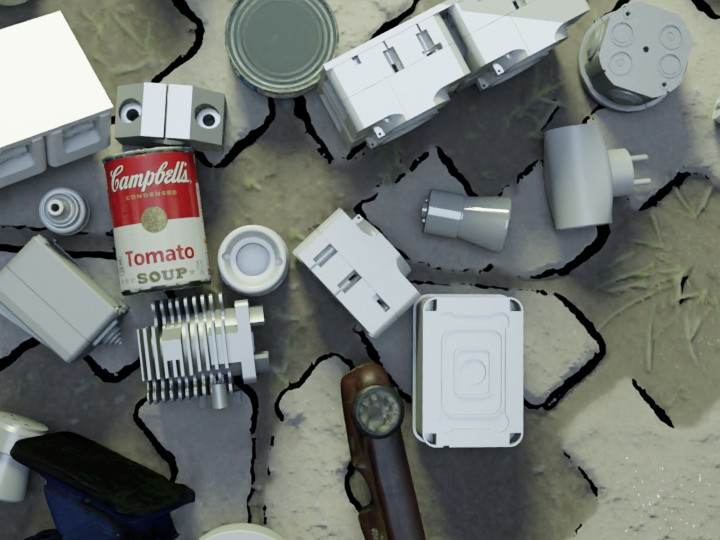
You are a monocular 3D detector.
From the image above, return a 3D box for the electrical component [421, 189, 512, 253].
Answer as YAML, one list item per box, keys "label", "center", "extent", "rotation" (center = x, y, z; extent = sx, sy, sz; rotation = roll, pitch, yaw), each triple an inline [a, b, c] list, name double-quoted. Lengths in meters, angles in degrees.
- label: "electrical component"
  center: [0.080, -0.040, 0.824]
  extent: [0.065, 0.044, 0.044]
  rotation: [10, 88, 0]

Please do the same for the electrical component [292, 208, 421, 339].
- label: "electrical component"
  center: [0.000, 0.000, 0.811]
  extent: [0.056, 0.050, 0.089]
  rotation: [-43, 92, -4]

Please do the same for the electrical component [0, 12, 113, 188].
- label: "electrical component"
  center: [-0.264, -0.109, 0.763]
  extent: [0.150, 0.061, 0.089]
  rotation: [-25, 74, -22]

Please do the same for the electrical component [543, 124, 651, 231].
- label: "electrical component"
  center: [0.186, -0.073, 0.831]
  extent: [0.079, 0.043, 0.077]
  rotation: [-7, 89, -5]

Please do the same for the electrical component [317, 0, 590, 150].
- label: "electrical component"
  center: [0.066, -0.156, 0.792]
  extent: [0.186, 0.105, 0.060]
  rotation: [-28, 91, -5]

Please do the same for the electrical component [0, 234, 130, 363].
- label: "electrical component"
  center: [-0.217, 0.029, 0.787]
  extent: [0.096, 0.062, 0.061]
  rotation: [43, 86, -3]

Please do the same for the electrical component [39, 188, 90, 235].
- label: "electrical component"
  center: [-0.219, -0.044, 0.788]
  extent: [0.035, 0.061, 0.035]
  rotation: [0, 89, -6]

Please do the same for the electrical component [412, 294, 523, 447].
- label: "electrical component"
  center: [0.080, 0.075, 0.813]
  extent: [0.078, 0.057, 0.113]
  rotation: [0, 89, -5]

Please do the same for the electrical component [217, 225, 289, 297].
- label: "electrical component"
  center: [-0.080, -0.007, 0.806]
  extent: [0.055, 0.047, 0.055]
  rotation: [0, 89, -5]

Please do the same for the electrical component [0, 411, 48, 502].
- label: "electrical component"
  center: [-0.258, 0.137, 0.790]
  extent: [0.045, 0.045, 0.055]
  rotation: [20, 87, -4]

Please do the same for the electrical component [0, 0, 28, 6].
- label: "electrical component"
  center: [-0.297, -0.255, 0.780]
  extent: [0.138, 0.074, 0.052]
  rotation: [41, 86, -3]

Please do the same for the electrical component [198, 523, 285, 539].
- label: "electrical component"
  center: [-0.089, 0.240, 0.794]
  extent: [0.108, 0.060, 0.108]
  rotation: [0, 89, -5]

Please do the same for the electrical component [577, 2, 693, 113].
- label: "electrical component"
  center: [0.213, -0.165, 0.832]
  extent: [0.080, 0.051, 0.080]
  rotation: [0, 89, -5]

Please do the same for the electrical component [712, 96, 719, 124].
- label: "electrical component"
  center: [0.312, -0.120, 0.845]
  extent: [0.065, 0.044, 0.044]
  rotation: [27, 87, 1]
